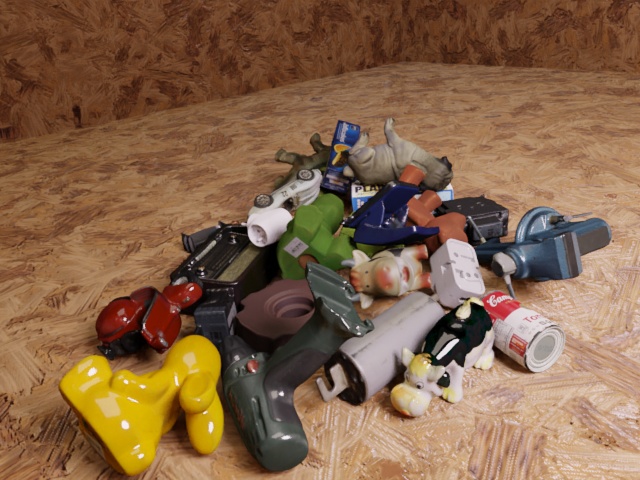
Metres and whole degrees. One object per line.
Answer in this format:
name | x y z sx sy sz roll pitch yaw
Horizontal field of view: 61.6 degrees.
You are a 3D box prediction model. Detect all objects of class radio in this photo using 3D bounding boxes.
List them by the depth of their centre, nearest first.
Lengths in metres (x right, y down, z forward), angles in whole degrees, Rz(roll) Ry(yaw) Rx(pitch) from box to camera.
radio | -0.155 0.046 0.946 0.131 0.073 0.229 4 25 16

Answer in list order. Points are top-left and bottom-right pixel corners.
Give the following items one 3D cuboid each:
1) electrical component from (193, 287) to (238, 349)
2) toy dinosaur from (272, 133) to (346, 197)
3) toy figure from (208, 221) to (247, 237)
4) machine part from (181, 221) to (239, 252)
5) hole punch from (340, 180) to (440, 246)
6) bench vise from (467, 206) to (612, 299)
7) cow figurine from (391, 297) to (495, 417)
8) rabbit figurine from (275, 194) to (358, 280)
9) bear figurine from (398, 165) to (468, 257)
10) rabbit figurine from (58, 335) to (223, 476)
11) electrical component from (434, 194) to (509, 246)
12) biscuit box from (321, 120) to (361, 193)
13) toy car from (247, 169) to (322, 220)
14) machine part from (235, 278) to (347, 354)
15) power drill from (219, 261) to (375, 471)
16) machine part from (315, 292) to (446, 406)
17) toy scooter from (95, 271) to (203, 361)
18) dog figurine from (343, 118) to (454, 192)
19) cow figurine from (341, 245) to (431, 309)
electrical component | -0.152 0.125 0.775 0.048 0.074 0.119 -5 20 4
toy dinosaur | -0.023 -0.167 1.352 0.199 0.104 0.471 18 44 34
toy figure | -0.150 -0.012 1.083 0.154 0.057 0.064 -8 56 -5
machine part | -0.221 -0.010 1.134 0.139 0.039 0.084 -18 32 -28
hole punch | 0.115 -0.024 0.848 0.116 0.092 0.142 -38 -16 28
bench vise | 0.325 0.019 0.855 0.224 0.128 0.241 -28 11 -22
cow figurine | 0.150 0.138 0.647 0.068 0.098 0.167 24 37 37
rabbit figurine | -0.002 -0.003 0.922 0.121 0.159 0.170 31 39 -6
bear figurine | 0.203 -0.037 0.958 0.132 0.120 0.196 -50 37 -7
rabbit figurine | -0.180 0.172 0.615 0.163 0.121 0.173 14 35 36
electrical component | 0.298 -0.038 1.045 0.115 0.058 0.134 -12 25 -8
biscuit box | 0.053 -0.201 1.271 0.063 0.059 0.203 15 45 -4
toy car | -0.071 -0.086 1.165 0.202 0.073 0.056 -34 63 -24
machine part | -0.037 0.114 0.795 0.179 0.056 0.179 -7 24 3
power drill | -0.043 0.127 0.626 0.207 0.086 0.232 -48 33 11
machine part | 0.088 0.135 0.693 0.079 0.079 0.243 18 34 42
toy scooter | -0.253 0.122 0.774 0.184 0.075 0.135 -26 32 11
dog figurine | 0.160 -0.143 1.118 0.172 0.121 0.191 -42 50 4
cow figurine | 0.102 0.049 0.815 0.127 0.085 0.195 -11 -1 5
